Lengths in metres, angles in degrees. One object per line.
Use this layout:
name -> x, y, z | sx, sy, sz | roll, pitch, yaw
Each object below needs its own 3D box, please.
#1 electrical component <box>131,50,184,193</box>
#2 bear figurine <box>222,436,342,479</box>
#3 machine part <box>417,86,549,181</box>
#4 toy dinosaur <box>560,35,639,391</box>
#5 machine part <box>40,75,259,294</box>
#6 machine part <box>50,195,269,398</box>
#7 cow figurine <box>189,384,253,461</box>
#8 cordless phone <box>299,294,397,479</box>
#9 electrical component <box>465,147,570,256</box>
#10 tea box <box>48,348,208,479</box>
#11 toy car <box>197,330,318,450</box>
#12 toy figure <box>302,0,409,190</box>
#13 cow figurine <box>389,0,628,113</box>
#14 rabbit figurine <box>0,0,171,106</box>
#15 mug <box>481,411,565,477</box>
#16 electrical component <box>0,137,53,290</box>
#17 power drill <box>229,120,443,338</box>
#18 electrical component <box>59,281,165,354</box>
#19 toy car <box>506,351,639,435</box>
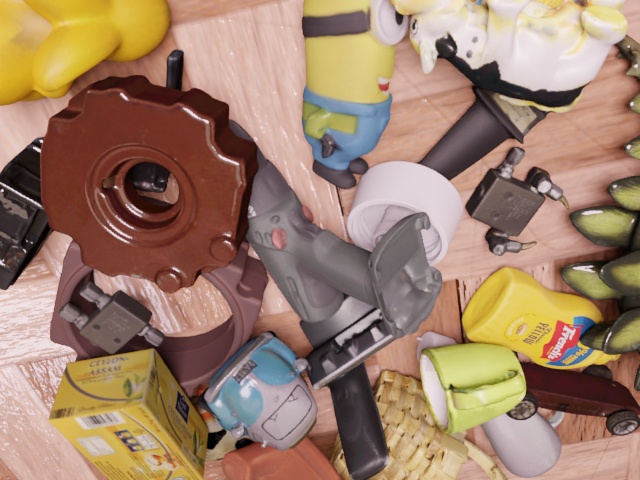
electrical component -> -0.150, -0.109, 0.478 | 0.048, 0.075, 0.119 | 8, 125, -7
bear figurine -> -0.005, 0.306, 0.599 | 0.196, 0.132, 0.120 | 27, 115, 35
machine part -> 0.148, -0.098, 0.516 | 0.084, 0.039, 0.139 | 33, 114, -28
toy dinosaur -> 0.355, 0.022, 0.533 | 0.199, 0.105, 0.470 | -13, 102, -2
machine part -> -0.137, -0.043, 0.437 | 0.179, 0.056, 0.179 | 2, 116, 4
machine part -> -0.171, 0.067, 0.578 | 0.201, 0.087, 0.200 | 19, 119, -14
cow figurine -> -0.140, 0.250, 0.692 | 0.195, 0.085, 0.127 | -15, 114, 5
cordless phone -> 0.057, 0.142, 0.568 | 0.146, 0.184, 0.088 | -37, 129, 18
electrical component -> 0.199, -0.034, 0.549 | 0.078, 0.045, 0.102 | 25, 118, -18
tea box -> -0.191, 0.195, 0.566 | 0.098, 0.068, 0.169 | -9, 133, 3
toy car -> -0.054, 0.178, 0.581 | 0.109, 0.103, 0.161 | -42, 154, -20
toy figure -> 0.022, -0.137, 0.463 | 0.089, 0.082, 0.180 | 7, 123, -7
cow figurine -> 0.128, -0.151, 0.405 | 0.167, 0.068, 0.098 | 13, 141, 3
rabbit figurine -> -0.202, -0.171, 0.411 | 0.173, 0.162, 0.121 | -12, 110, -15
mug -> 0.261, 0.236, 0.699 | 0.109, 0.081, 0.107 | -39, 109, 6
electrical component -> -0.282, -0.021, 0.504 | 0.058, 0.115, 0.134 | 34, 113, -18
power drill -> -0.001, -0.001, 0.491 | 0.208, 0.086, 0.231 | 12, 136, 40
electrical component -> -0.201, 0.082, 0.524 | 0.063, 0.021, 0.094 | -40, 114, 20
toy car -> 0.297, 0.188, 0.663 | 0.202, 0.089, 0.053 | 13, 120, -11
